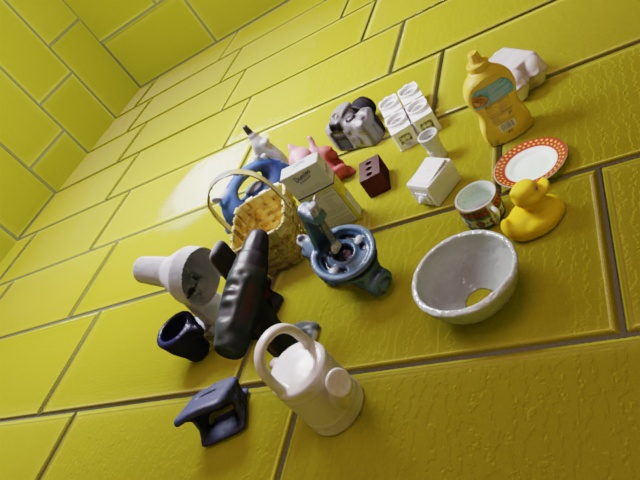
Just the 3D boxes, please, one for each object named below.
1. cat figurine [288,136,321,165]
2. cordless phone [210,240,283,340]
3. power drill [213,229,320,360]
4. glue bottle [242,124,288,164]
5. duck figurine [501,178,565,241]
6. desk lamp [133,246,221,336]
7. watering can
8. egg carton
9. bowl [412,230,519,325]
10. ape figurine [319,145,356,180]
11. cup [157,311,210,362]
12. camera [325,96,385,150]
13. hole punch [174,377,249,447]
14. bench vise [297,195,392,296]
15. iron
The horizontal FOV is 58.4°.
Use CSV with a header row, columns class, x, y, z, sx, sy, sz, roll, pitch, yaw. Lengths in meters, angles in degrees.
class,x,y,z,sx,sy,sz,roll,pitch,yaw
cat figurine,-0.032,-0.206,1.431,0.067,0.118,0.128,-10,42,38
cordless phone,-0.171,0.102,1.124,0.094,0.185,0.147,-13,40,35
power drill,-0.092,0.124,0.994,0.075,0.209,0.230,-13,40,35
glue bottle,-0.152,-0.244,1.547,0.078,0.174,0.037,-18,38,30
duck figurine,0.327,-0.055,0.907,0.104,0.086,0.077,-36,32,5
desk lamp,-0.278,0.107,1.200,0.202,0.214,0.118,-9,43,39
watering can,-0.018,0.197,0.842,0.172,0.195,0.101,-16,39,32
egg carton,0.403,-0.352,1.215,0.107,0.070,0.150,-42,32,-4
bowl,0.227,0.068,0.865,0.167,0.075,0.167,-26,34,20
ape figurine,0.031,-0.187,1.366,0.076,0.092,0.078,-25,35,21
cup,-0.262,0.205,1.175,0.117,0.095,0.092,-13,40,35
camera,0.095,-0.309,1.445,0.142,0.101,0.137,1,50,46
hole punch,-0.190,0.289,1.000,0.108,0.091,0.101,-29,34,17
bench vise,0.004,0.013,1.024,0.206,0.220,0.121,-4,46,42
iron,-0.162,-0.135,1.452,0.118,0.142,0.259,5,52,48
